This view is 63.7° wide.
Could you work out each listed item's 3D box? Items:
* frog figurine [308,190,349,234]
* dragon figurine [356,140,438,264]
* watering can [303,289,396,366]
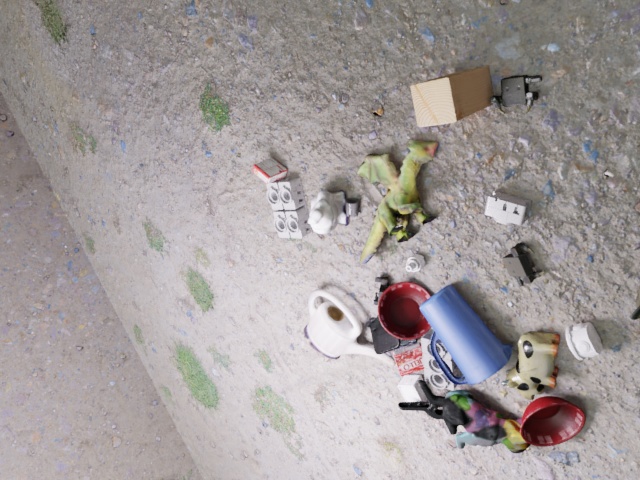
[{"bbox_3d":[0.005,-0.076,1.504,0.124,0.161,0.134,32,128,27],"label":"frog figurine"},{"bbox_3d":[0.180,-0.120,1.399,0.403,0.122,0.246,-41,64,42],"label":"dragon figurine"},{"bbox_3d":[0.074,0.314,1.661,0.351,0.105,0.219,45,133,16],"label":"watering can"}]
